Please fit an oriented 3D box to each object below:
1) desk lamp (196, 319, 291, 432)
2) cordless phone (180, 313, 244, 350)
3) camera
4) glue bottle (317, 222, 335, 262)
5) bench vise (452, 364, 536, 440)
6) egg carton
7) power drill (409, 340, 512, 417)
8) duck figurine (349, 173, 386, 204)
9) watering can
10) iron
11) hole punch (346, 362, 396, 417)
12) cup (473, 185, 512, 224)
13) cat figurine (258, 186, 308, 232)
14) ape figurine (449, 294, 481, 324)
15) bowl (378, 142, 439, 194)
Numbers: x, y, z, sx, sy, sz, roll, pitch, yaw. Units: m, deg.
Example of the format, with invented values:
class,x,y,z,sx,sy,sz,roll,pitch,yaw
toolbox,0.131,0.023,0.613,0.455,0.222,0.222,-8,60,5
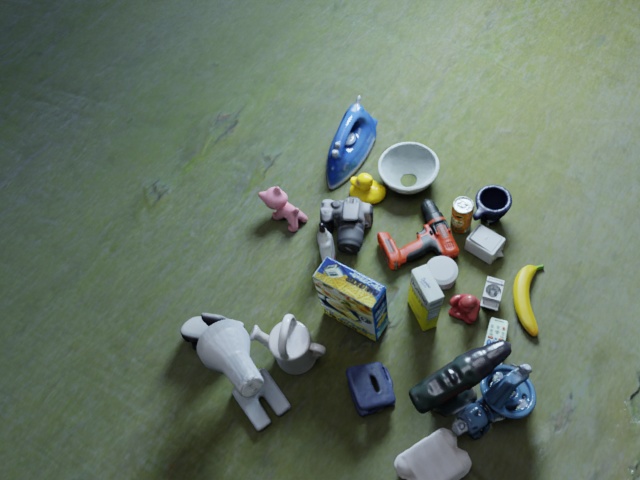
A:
class,x,y,z,sx,sy,sz,roll,pitch,yaw
desk lamp,-0.171,0.301,1.295,0.118,0.214,0.202,-36,62,-12
cordless phone,-0.271,0.204,1.380,0.147,0.185,0.094,3,61,10
camera,0.066,-0.040,1.520,0.143,0.101,0.137,3,61,9
glue bottle,0.013,0.005,1.460,0.037,0.173,0.078,-7,60,4
bench vise,0.376,0.340,1.195,0.121,0.220,0.208,33,70,23
egg carton,0.241,0.480,1.222,0.150,0.069,0.107,-30,61,-9
power drill,0.298,0.306,1.232,0.230,0.209,0.075,-28,61,-8
duck figurine,0.130,-0.149,1.581,0.104,0.086,0.077,11,63,14
watering can,-0.077,0.239,1.329,0.173,0.194,0.101,-10,60,2
iron,0.075,-0.281,1.631,0.118,0.142,0.258,17,64,17
hole punch,0.117,0.334,1.308,0.101,0.091,0.108,-20,60,-3
cup,0.439,-0.075,1.492,0.118,0.095,0.091,-40,63,-15
cat figurine,-0.102,-0.097,1.565,0.127,0.118,0.067,33,70,23
ape figurine,0.352,0.158,1.375,0.076,0.092,0.077,-20,60,-3
bowl,0.245,-0.187,1.593,0.167,0.075,0.167,-3,60,6
